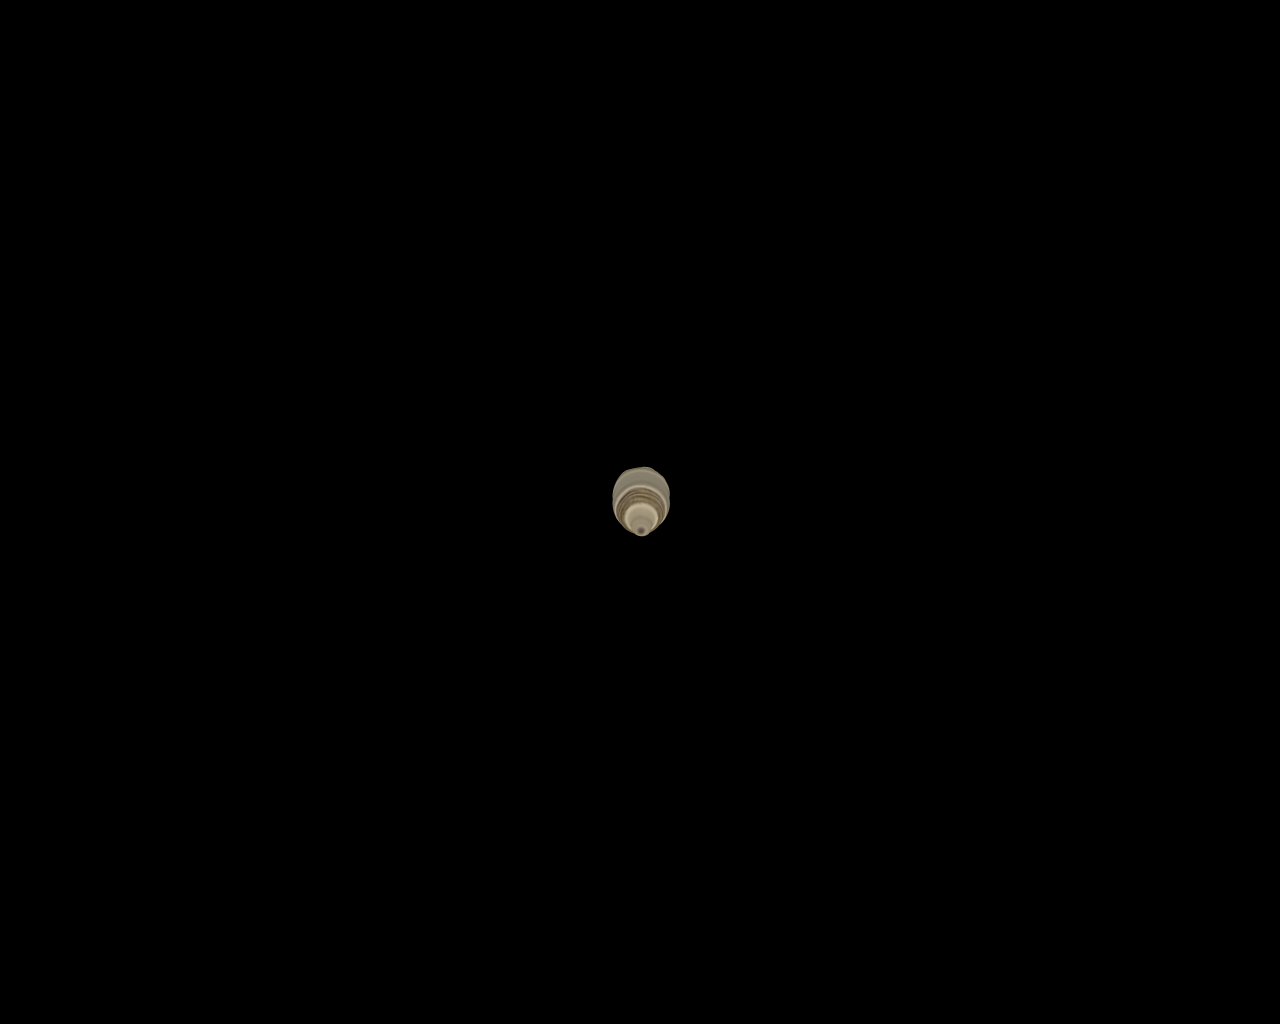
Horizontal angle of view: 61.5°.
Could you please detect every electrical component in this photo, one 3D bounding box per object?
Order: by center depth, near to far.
[{"bbox_3d":[0.001,-0.003,0.650,0.035,0.035,0.061,0,27,0],"label":"electrical component"}]
